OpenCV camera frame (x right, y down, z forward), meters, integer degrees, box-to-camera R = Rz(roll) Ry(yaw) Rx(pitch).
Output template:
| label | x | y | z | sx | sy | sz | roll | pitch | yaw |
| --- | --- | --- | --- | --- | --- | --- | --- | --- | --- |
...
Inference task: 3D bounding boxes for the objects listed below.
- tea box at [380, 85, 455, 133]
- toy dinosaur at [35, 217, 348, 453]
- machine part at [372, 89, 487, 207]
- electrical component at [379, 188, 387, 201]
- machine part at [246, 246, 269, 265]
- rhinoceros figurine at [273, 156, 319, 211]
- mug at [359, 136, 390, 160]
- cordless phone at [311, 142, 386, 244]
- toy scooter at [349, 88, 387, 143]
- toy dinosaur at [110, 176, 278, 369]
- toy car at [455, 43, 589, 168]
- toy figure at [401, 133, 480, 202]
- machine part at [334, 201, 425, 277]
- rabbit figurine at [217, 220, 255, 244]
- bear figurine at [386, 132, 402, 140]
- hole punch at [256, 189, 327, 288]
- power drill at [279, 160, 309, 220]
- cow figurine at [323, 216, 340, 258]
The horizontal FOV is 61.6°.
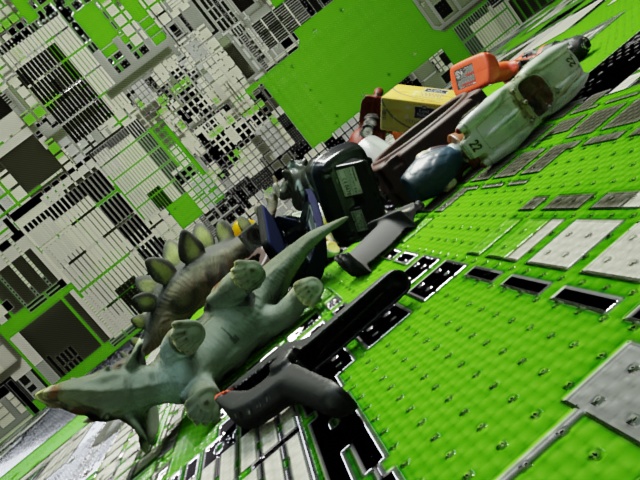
| label | x | y | z | sx | sy | sz | roll | pitch | yaw |
| --- | --- | --- | --- | --- | --- | --- | --- | --- | --- |
| tea box | 0.208 | -0.240 | 1.007 | 0.170 | 0.068 | 0.098 | 12 | 35 | 22 |
| toy dinosaur | -0.123 | 0.115 | 0.670 | 0.405 | 0.131 | 0.192 | -36 | 5 | -35 |
| machine part | 0.181 | -0.146 | 0.862 | 0.201 | 0.087 | 0.201 | -38 | 9 | 2 |
| electrical component | 0.092 | -0.075 | 0.982 | 0.094 | 0.021 | 0.063 | -41 | -34 | 20 |
| machine part | -0.122 | 0.090 | 0.881 | 0.179 | 0.056 | 0.179 | -47 | 15 | 16 |
| rhinoceros figurine | -0.024 | -0.100 | 0.986 | 0.073 | 0.112 | 0.190 | -39 | 9 | -25 |
| mug | 0.123 | -0.130 | 1.024 | 0.081 | 0.109 | 0.107 | -33 | 48 | -22 |
| cordless phone | 0.057 | -0.090 | 0.848 | 0.089 | 0.146 | 0.184 | -15 | 21 | 17 |
| toy scooter | 0.107 | -0.235 | 1.120 | 0.184 | 0.075 | 0.135 | -70 | -10 | -47 |
| toy dinosaur | -0.212 | 0.072 | 1.002 | 0.471 | 0.198 | 0.105 | -44 | 12 | -23 |
| toy car | 0.259 | -0.173 | 0.689 | 0.202 | 0.073 | 0.056 | -40 | 7 | -12 |
| toy figure | 0.182 | -0.114 | 0.736 | 0.154 | 0.064 | 0.058 | -37 | 11 | -3 |
| machine part | 0.075 | -0.003 | 0.692 | 0.084 | 0.039 | 0.139 | -17 | 20 | 50 |
| rabbit figurine | -0.144 | 0.036 | 1.172 | 0.122 | 0.162 | 0.173 | -56 | -2 | -29 |
| bear figurine | 0.189 | -0.220 | 1.128 | 0.120 | 0.132 | 0.196 | -53 | -8 | 36 |
| hole punch | -0.028 | 0.000 | 0.793 | 0.092 | 0.115 | 0.142 | -24 | 41 | 3 |
| power drill | -0.010 | -0.084 | 1.123 | 0.232 | 0.085 | 0.207 | 12 | 45 | 26 |
| cow figurine | 0.000 | -0.002 | 0.948 | 0.098 | 0.068 | 0.167 | -42 | 4 | 27 |
